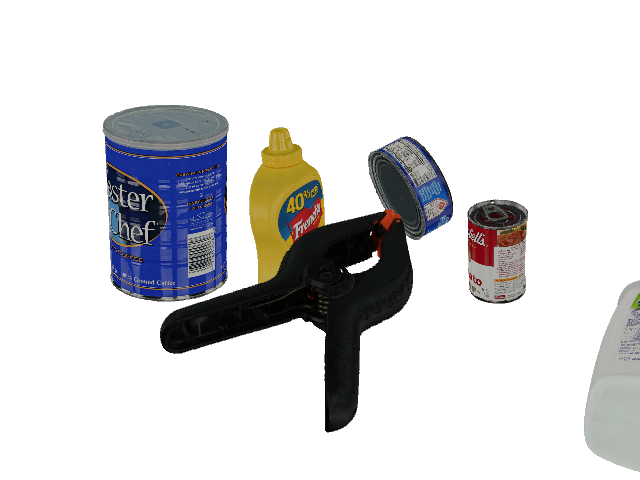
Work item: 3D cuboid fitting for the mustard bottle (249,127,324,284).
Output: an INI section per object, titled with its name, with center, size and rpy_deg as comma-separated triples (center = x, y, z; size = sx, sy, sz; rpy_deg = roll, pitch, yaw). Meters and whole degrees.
[mustard bottle]
center = -0.032, -0.022, 1.095
size = 0.058, 0.191, 0.096
rpy_deg = 11, 28, 35

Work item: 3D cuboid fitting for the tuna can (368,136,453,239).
[tuna can]
center = 0.078, -0.046, 0.921
size = 0.033, 0.086, 0.086
rpy_deg = -29, 7, -14

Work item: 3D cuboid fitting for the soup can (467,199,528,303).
[soup can]
center = 0.204, 0.013, 1.230
size = 0.068, 0.102, 0.068
rpy_deg = -4, 29, 2

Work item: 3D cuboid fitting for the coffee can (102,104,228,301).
[coffee can]
center = -0.129, -0.033, 0.904
size = 0.103, 0.140, 0.103
rpy_deg = 2, 24, -1

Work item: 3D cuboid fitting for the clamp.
[clamp]
center = 0.008, 0.039, 0.608
size = 0.120, 0.039, 0.171
rpy_deg = 34, 50, 26

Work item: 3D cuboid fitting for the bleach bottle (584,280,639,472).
[bleach bottle]
center = 0.252, 0.078, 0.750
size = 0.103, 0.068, 0.250
rpy_deg = 11, 21, 19
